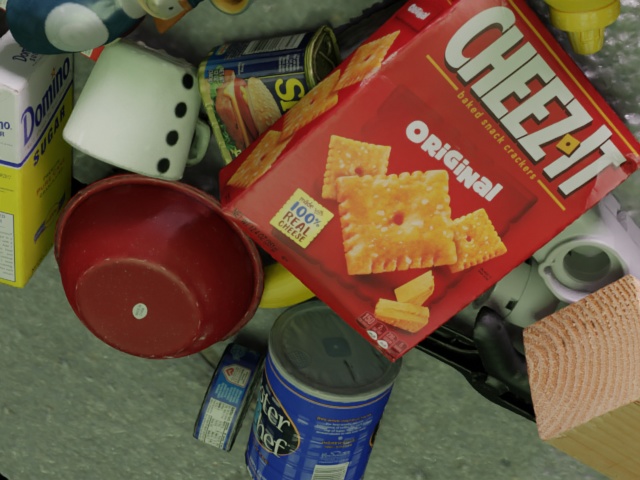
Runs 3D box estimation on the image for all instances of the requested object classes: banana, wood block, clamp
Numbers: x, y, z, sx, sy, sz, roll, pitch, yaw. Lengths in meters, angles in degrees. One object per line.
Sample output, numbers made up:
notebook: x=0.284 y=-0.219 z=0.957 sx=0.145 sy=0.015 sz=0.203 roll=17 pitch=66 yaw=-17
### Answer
banana: x=0.005 y=0.005 z=0.779 sx=0.069 sy=0.037 sz=0.198 roll=8 pitch=144 yaw=-47
wood block: x=0.242 y=0.119 z=0.733 sx=0.205 sy=0.090 sz=0.091 roll=32 pitch=130 yaw=-33
clamp: x=0.133 y=0.092 z=0.790 sx=0.171 sy=0.039 sz=0.120 roll=32 pitch=167 yaw=-22

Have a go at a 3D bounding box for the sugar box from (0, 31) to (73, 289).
sugar box: x=-0.215 y=-0.061 z=0.774 sx=0.048 sy=0.093 sz=0.176 roll=17 pitch=129 yaw=3

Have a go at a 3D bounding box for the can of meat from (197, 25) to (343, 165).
can of meat: x=-0.026 y=-0.088 z=0.721 sx=0.084 sy=0.057 sz=0.102 roll=-3 pitch=125 yaw=22

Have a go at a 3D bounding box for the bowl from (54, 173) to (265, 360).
bowl: x=-0.124 y=0.033 z=0.771 sx=0.162 sy=0.055 sz=0.162 roll=6 pitch=126 yaw=8

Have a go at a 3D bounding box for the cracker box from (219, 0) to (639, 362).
cracker box: x=0.069 y=-0.045 z=0.664 sx=0.214 sy=0.072 sz=0.164 roll=-40 pitch=115 yaw=15

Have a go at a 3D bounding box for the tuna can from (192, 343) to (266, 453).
tuna can: x=-0.074 y=0.129 z=0.879 sx=0.034 sy=0.086 sz=0.086 roll=21 pitch=129 yaw=2

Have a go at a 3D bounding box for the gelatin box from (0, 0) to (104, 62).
gelatin box: x=-0.171 y=-0.173 z=0.717 sx=0.089 sy=0.030 sz=0.073 roll=30 pitch=130 yaw=-7

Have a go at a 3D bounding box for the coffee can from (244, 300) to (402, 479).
coffee can: x=0.000 y=0.132 z=0.847 sx=0.103 sy=0.102 sz=0.140 roll=17 pitch=129 yaw=4

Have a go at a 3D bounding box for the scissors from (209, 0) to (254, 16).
scissors: x=-0.082 y=-0.218 z=0.634 sx=0.096 sy=0.016 sz=0.202 roll=13 pitch=144 yaw=18

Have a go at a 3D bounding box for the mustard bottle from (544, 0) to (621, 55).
mustard bottle: x=0.141 y=-0.192 z=0.589 sx=0.096 sy=0.058 sz=0.191 roll=-10 pitch=123 yaw=7
